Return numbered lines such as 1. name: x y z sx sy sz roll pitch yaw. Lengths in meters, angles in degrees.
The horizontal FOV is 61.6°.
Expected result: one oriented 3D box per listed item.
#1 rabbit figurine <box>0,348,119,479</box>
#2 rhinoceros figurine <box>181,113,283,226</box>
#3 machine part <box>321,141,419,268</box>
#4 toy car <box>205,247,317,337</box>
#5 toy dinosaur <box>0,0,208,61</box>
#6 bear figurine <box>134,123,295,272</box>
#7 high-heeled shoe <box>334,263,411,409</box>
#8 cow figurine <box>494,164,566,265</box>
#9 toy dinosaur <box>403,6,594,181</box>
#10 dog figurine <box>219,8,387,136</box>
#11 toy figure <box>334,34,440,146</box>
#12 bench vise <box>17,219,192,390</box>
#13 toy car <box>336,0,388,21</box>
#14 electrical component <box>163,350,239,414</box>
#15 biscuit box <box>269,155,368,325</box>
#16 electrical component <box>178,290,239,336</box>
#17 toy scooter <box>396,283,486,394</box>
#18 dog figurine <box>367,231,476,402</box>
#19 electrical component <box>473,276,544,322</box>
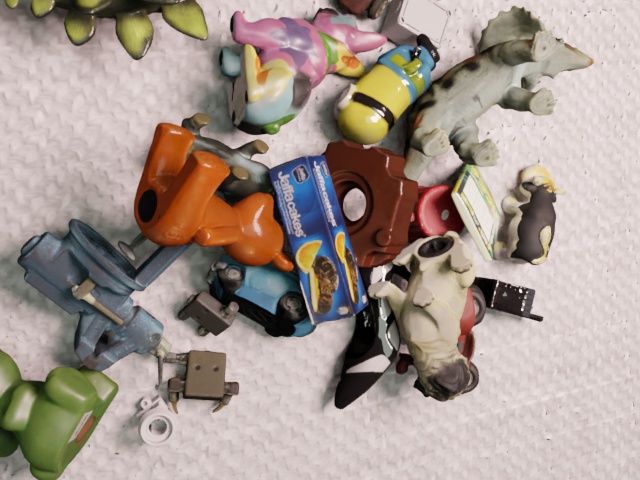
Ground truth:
1. rabbit figurine: -0.359 0.199 0.647 0.170 0.121 0.159 28 89 3
2. rhinoceros figurine: -0.116 -0.080 0.701 0.190 0.112 0.073 29 51 -14
3. machine part: 0.043 -0.048 0.722 0.056 0.180 0.179 3 90 -57
4. toy car: -0.068 0.059 0.730 0.162 0.109 0.103 30 60 -4
5. toy dinosaur: -0.196 -0.326 0.643 0.471 0.105 0.198 -23 73 -7
6. bear figurine: -0.104 -0.035 0.617 0.195 0.120 0.132 12 113 -44
7. high-heeled shoe: 0.049 0.105 0.771 0.145 0.086 0.248 35 78 -9
8. cow figurine: 0.336 -0.043 0.843 0.068 0.098 0.167 16 87 -10
9. toy dinosaur: 0.212 -0.199 0.786 0.405 0.192 0.131 -35 115 3
10. dog figurine: -0.015 -0.231 0.724 0.219 0.108 0.191 -6 68 -21
11. toy figure: 0.098 -0.211 0.759 0.180 0.089 0.082 -40 145 -11
12. bench vise: -0.228 0.039 0.667 0.240 0.129 0.223 -45 105 -7
13. toy car: 0.094 -0.414 0.790 0.089 0.053 0.202 34 82 2
14. electrical component: -0.161 0.191 0.726 0.102 0.045 0.078 3 61 -19
15. biscuit box: -0.001 -0.002 0.665 0.059 0.063 0.202 -16 92 24
16. electrical component: -0.147 0.095 0.708 0.063 0.094 0.021 42 42 -14
17. toy scooter: 0.178 0.148 0.811 0.135 0.075 0.183 0 95 -17
18. dog figurine: 0.171 0.104 0.738 0.172 0.121 0.190 -39 119 -20
19. electrical component: 0.300 0.093 0.845 0.119 0.075 0.047 14 88 -14
